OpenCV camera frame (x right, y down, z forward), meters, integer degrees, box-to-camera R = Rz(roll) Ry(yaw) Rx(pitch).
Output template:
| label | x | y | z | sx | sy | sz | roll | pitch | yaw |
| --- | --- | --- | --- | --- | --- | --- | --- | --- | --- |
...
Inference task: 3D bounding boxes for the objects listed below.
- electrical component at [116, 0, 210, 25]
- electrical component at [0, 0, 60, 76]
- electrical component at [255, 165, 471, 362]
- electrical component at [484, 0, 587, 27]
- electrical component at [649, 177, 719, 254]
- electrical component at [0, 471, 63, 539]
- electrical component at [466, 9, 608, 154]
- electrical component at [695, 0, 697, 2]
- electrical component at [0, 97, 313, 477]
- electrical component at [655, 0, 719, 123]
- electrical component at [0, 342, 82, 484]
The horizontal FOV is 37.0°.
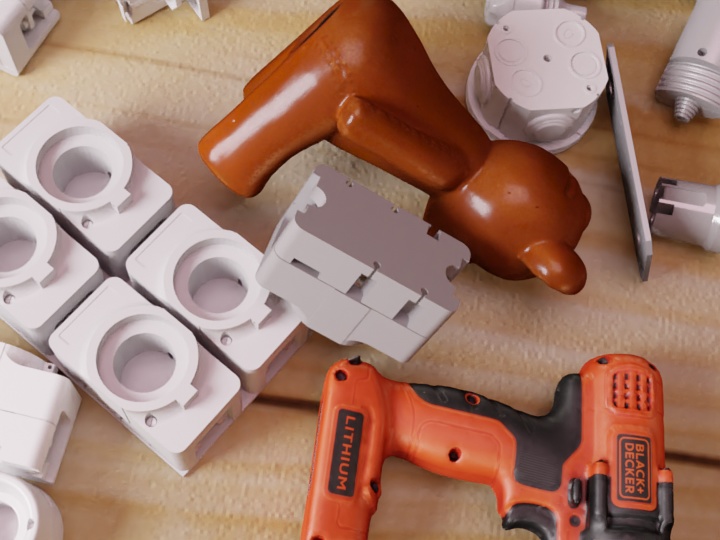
| label | x | y | z | sx | sy | sz | roll | pitch | yaw |
| --- | --- | --- | --- | --- | --- | --- | --- | --- | --- |
| electrical component | -0.127 | -0.199 | 0.618 | 0.063 | 0.121 | 0.078 | -33 | 75 | -13 |
| electrical component | -0.233 | -0.158 | 0.631 | 0.089 | 0.050 | 0.055 | 26 | 69 | 6 |
| electrical component | 0.000 | 0.000 | 0.536 | 0.089 | 0.055 | 0.050 | 29 | 43 | -10 |
| electrical component | 0.110 | -0.163 | 0.671 | 0.061 | 0.035 | 0.035 | 10 | 68 | -3 |
| electrical component | 0.194 | -0.033 | 0.625 | 0.046 | 0.040 | 0.040 | 12 | 68 | 7 |
| electrical component | -0.177 | 0.127 | 0.526 | 0.055 | 0.047 | 0.055 | 2 | 69 | -4 |
| electrical component | 0.106 | -0.113 | 0.641 | 0.080 | 0.051 | 0.080 | 2 | 69 | -4 |
| electrical component | 0.249 | -0.193 | 0.670 | 0.080 | 0.080 | 0.051 | 31 | 65 | 7 |
| electrical component | -0.129 | 0.005 | 0.571 | 0.186 | 0.060 | 0.105 | 38 | 71 | 10 |
| electrical component | 0.213 | -0.127 | 0.658 | 0.043 | 0.043 | 0.081 | 26 | 82 | 5 |
| electrical component | -0.194 | 0.068 | 0.546 | 0.089 | 0.050 | 0.055 | 13 | 69 | 1 |
